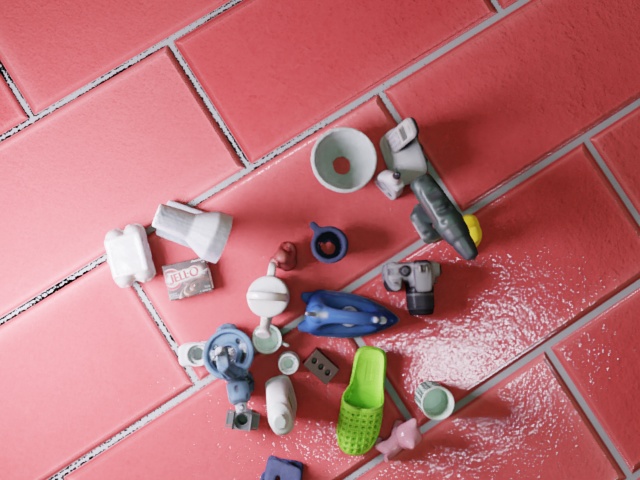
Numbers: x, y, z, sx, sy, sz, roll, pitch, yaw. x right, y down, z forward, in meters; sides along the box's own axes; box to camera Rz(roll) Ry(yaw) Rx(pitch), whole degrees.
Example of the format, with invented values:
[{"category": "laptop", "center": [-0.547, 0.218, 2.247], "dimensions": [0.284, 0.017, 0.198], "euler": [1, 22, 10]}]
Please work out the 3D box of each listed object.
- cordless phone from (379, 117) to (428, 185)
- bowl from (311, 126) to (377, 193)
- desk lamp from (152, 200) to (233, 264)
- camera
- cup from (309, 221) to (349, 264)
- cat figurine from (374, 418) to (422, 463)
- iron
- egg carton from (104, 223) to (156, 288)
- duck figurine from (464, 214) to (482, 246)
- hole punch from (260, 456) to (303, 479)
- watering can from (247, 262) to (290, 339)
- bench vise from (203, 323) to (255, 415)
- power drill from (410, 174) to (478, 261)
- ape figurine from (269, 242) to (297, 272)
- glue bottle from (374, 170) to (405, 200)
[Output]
[{"category": "cordless phone", "center": [0.217, -0.220, 1.411], "dimensions": [0.094, 0.185, 0.147], "euler": [-24, 87, -4]}, {"category": "bowl", "center": [0.058, -0.198, 1.457], "dimensions": [0.167, 0.074, 0.167], "euler": [0, 86, -3]}, {"category": "desk lamp", "center": [-0.303, -0.026, 1.357], "dimensions": [0.203, 0.213, 0.118], "euler": [19, 85, -1]}, {"category": "camera", "center": [0.234, 0.120, 1.429], "dimensions": [0.143, 0.100, 0.137], "euler": [-4, 86, -3]}, {"category": "cup", "center": [0.013, 0.005, 1.429], "dimensions": [0.092, 0.095, 0.118], "euler": [-41, 88, -5]}, {"category": "cat figurine", "center": [0.197, 0.490, 1.391], "dimensions": [0.128, 0.117, 0.067], "euler": [-44, 88, -5]}, {"category": "iron", "center": [0.078, 0.186, 1.396], "dimensions": [0.258, 0.141, 0.119], "euler": [5, 85, -2]}, {"category": "egg carton", "center": [-0.470, 0.039, 1.416], "dimensions": [0.107, 0.069, 0.150], "euler": [-16, 87, -4]}, {"category": "duck figurine", "center": [0.381, -0.016, 1.453], "dimensions": [0.077, 0.086, 0.105], "euler": [9, 85, -2]}, {"category": "hole punch", "center": [-0.095, 0.589, 1.382], "dimensions": [0.101, 0.091, 0.109], "euler": [13, 85, -2]}, {"category": "watering can", "center": [-0.121, 0.143, 1.363], "dimensions": [0.101, 0.194, 0.173], "euler": [-15, 86, -3]}, {"category": "bench vise", "center": [-0.196, 0.299, 1.335], "dimensions": [0.121, 0.219, 0.207], "euler": [-32, 88, -4]}, {"category": "power drill", "center": [0.290, -0.047, 1.390], "dimensions": [0.075, 0.208, 0.230], "euler": [-31, 88, -4]}, {"category": "ape figurine", "center": [-0.091, 0.042, 1.423], "dimensions": [0.078, 0.092, 0.076], "euler": [-23, 87, -4]}, {"category": "glue bottle", "center": [0.178, -0.144, 1.409], "dimensions": [0.037, 0.173, 0.078], "euler": [-42, 88, -5]}]
